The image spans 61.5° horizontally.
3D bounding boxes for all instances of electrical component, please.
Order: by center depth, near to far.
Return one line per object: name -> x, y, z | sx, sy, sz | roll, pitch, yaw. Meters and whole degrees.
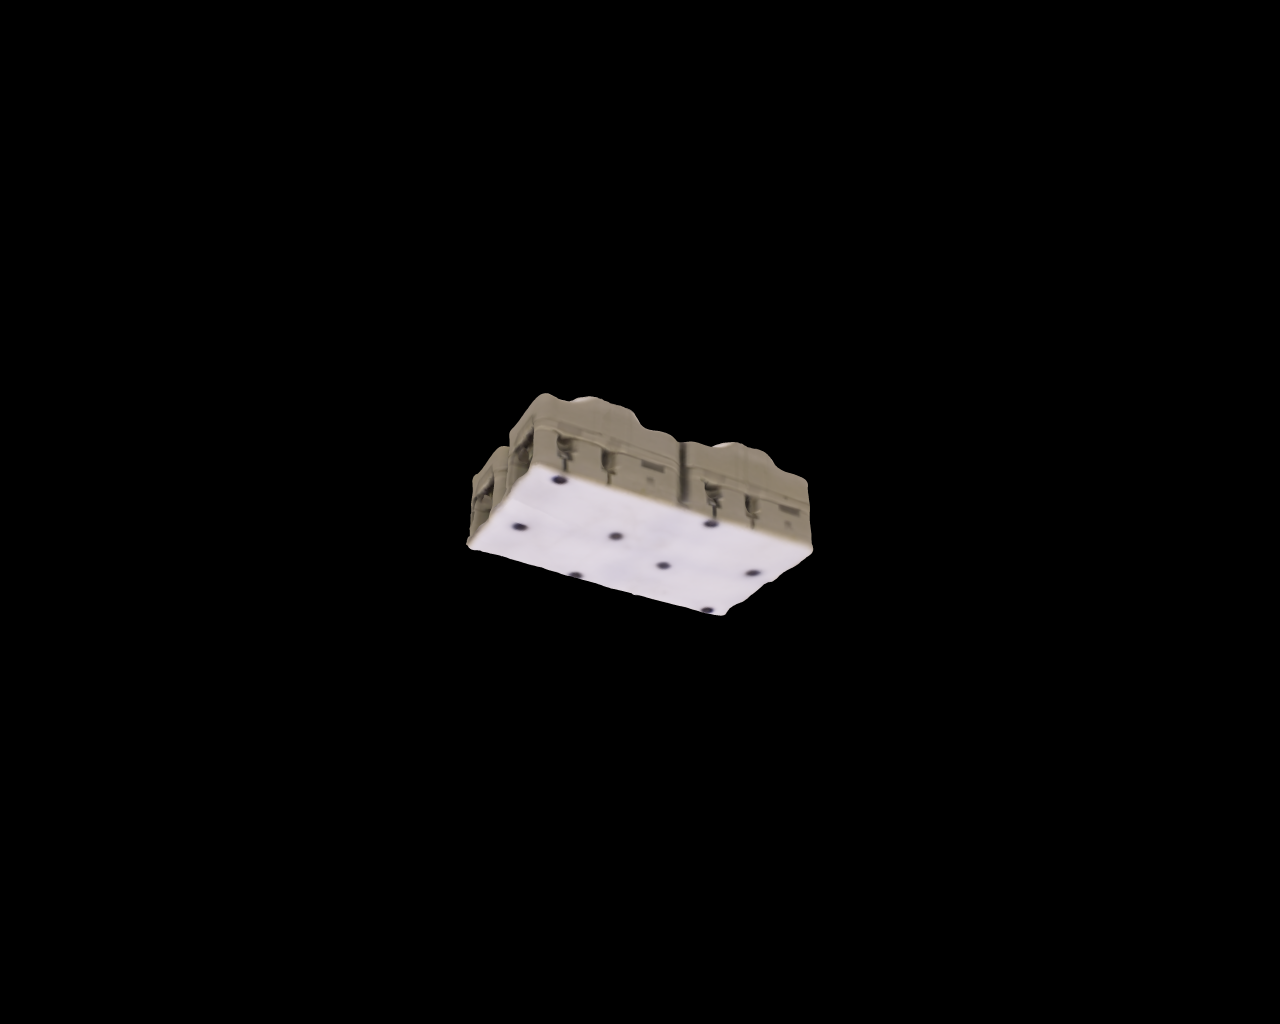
electrical component -> 0.001, -0.003, 0.650 | 0.186, 0.060, 0.105 | 17, -36, -24
